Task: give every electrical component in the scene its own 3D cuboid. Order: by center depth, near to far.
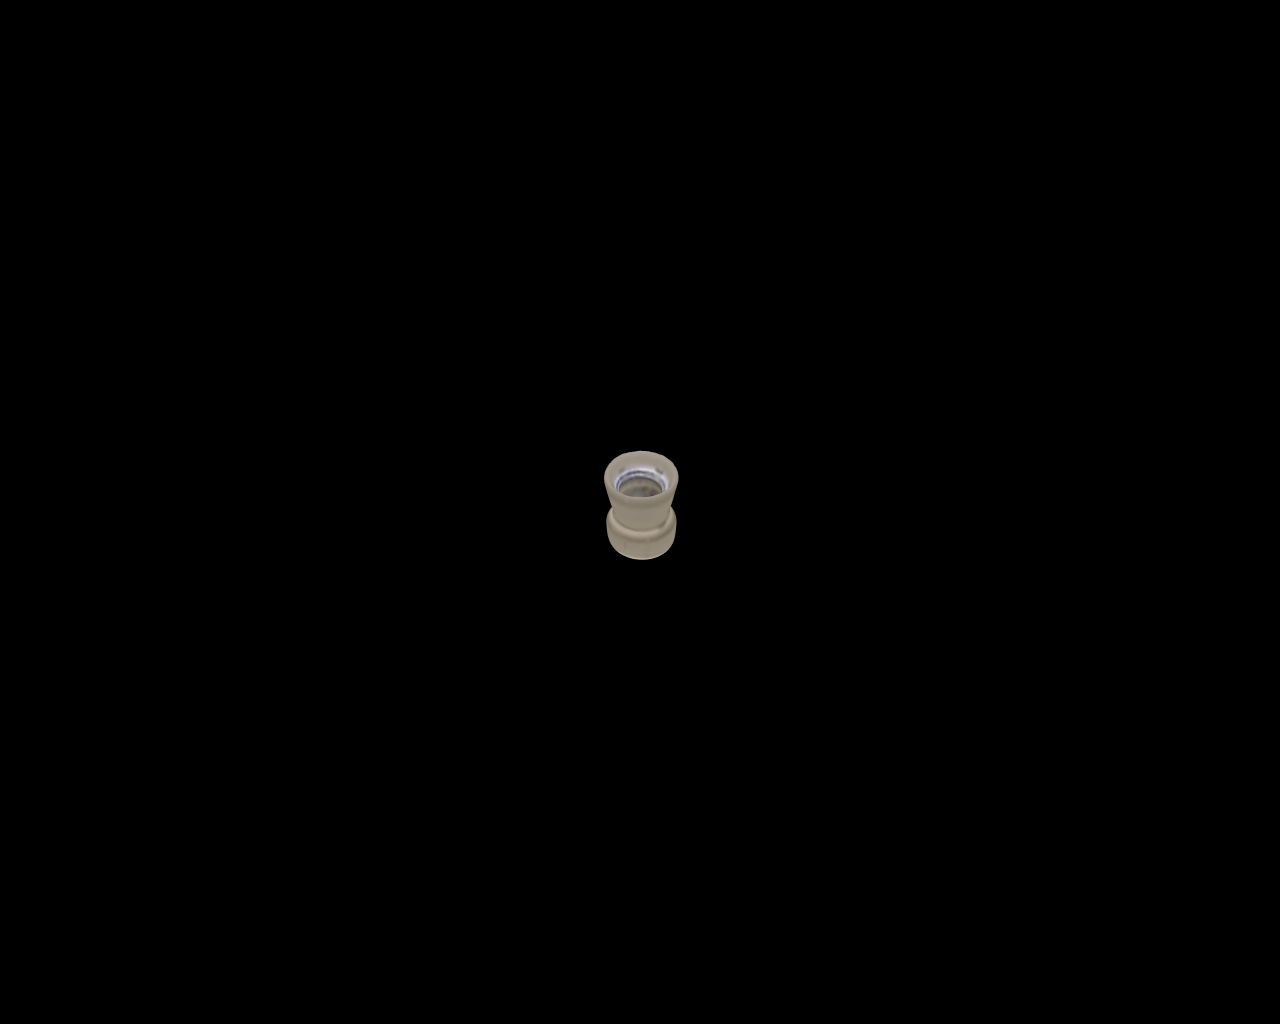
[{"bbox_3d":[0.001,-0.003,0.650,0.045,0.055,0.045,0,43,0],"label":"electrical component"}]
